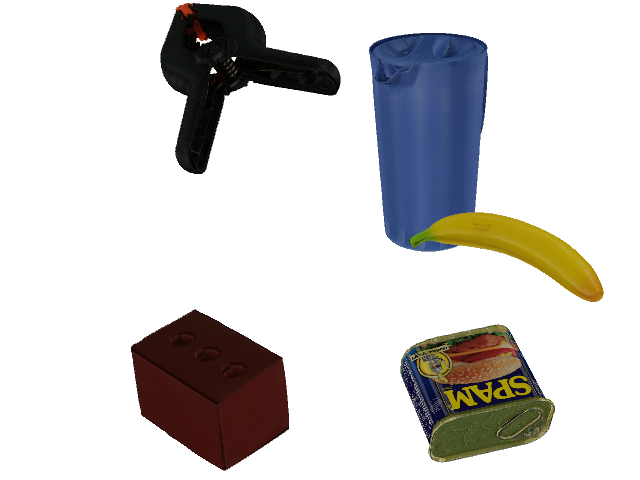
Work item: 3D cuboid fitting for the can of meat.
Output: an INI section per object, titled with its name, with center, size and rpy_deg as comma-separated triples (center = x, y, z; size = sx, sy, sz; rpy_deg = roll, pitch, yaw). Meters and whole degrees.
[can of meat]
center = 0.122, 0.120, 0.854
size = 0.102, 0.057, 0.084
rpy_deg = -10, 45, -11

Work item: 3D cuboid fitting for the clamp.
[clamp]
center = -0.057, -0.124, 0.747
size = 0.120, 0.171, 0.039
rpy_deg = -21, -43, -1

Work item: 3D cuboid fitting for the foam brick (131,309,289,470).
[foam brick]
center = -0.064, 0.085, 0.617
size = 0.078, 0.051, 0.052
rpy_deg = 24, 39, 36

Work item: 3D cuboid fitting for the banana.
[banana]
center = 0.190, 0.009, 1.050
size = 0.198, 0.069, 0.037
rpy_deg = 16, -30, 27

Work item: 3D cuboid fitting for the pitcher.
[pitcher]
center = 0.134, -0.119, 1.258
size = 0.149, 0.243, 0.145
rpy_deg = -4, 25, -2
